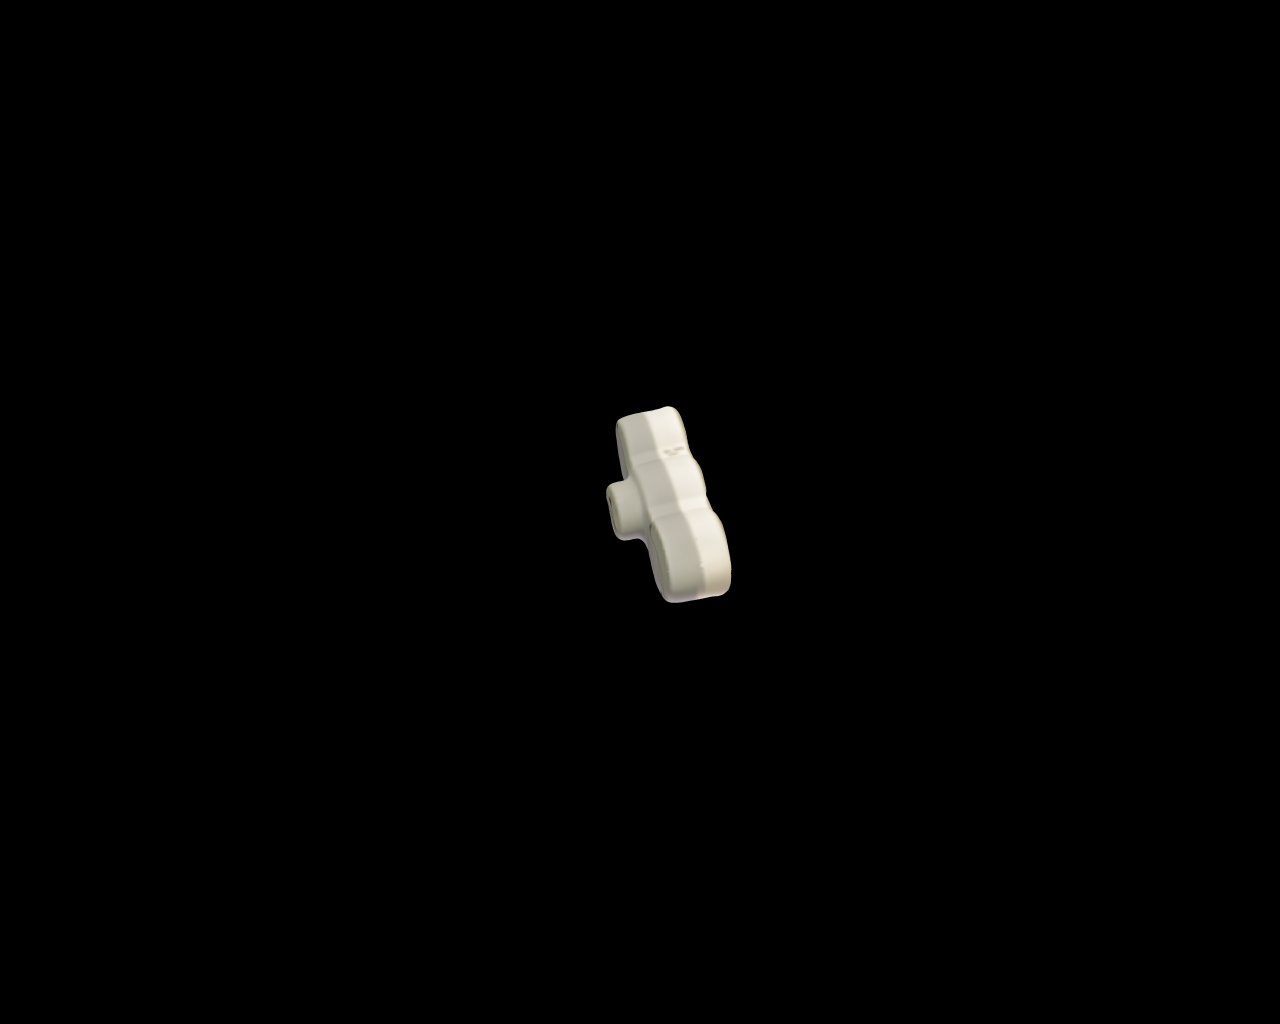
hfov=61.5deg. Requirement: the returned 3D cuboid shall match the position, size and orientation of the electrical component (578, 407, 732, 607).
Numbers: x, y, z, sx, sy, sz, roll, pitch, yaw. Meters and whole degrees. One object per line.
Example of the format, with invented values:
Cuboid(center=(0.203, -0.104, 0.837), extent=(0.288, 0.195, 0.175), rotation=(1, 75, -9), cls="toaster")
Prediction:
Cuboid(center=(0.001, -0.003, 0.650), extent=(0.074, 0.138, 0.052), rotation=(-11, -39, -9), cls="electrical component")
